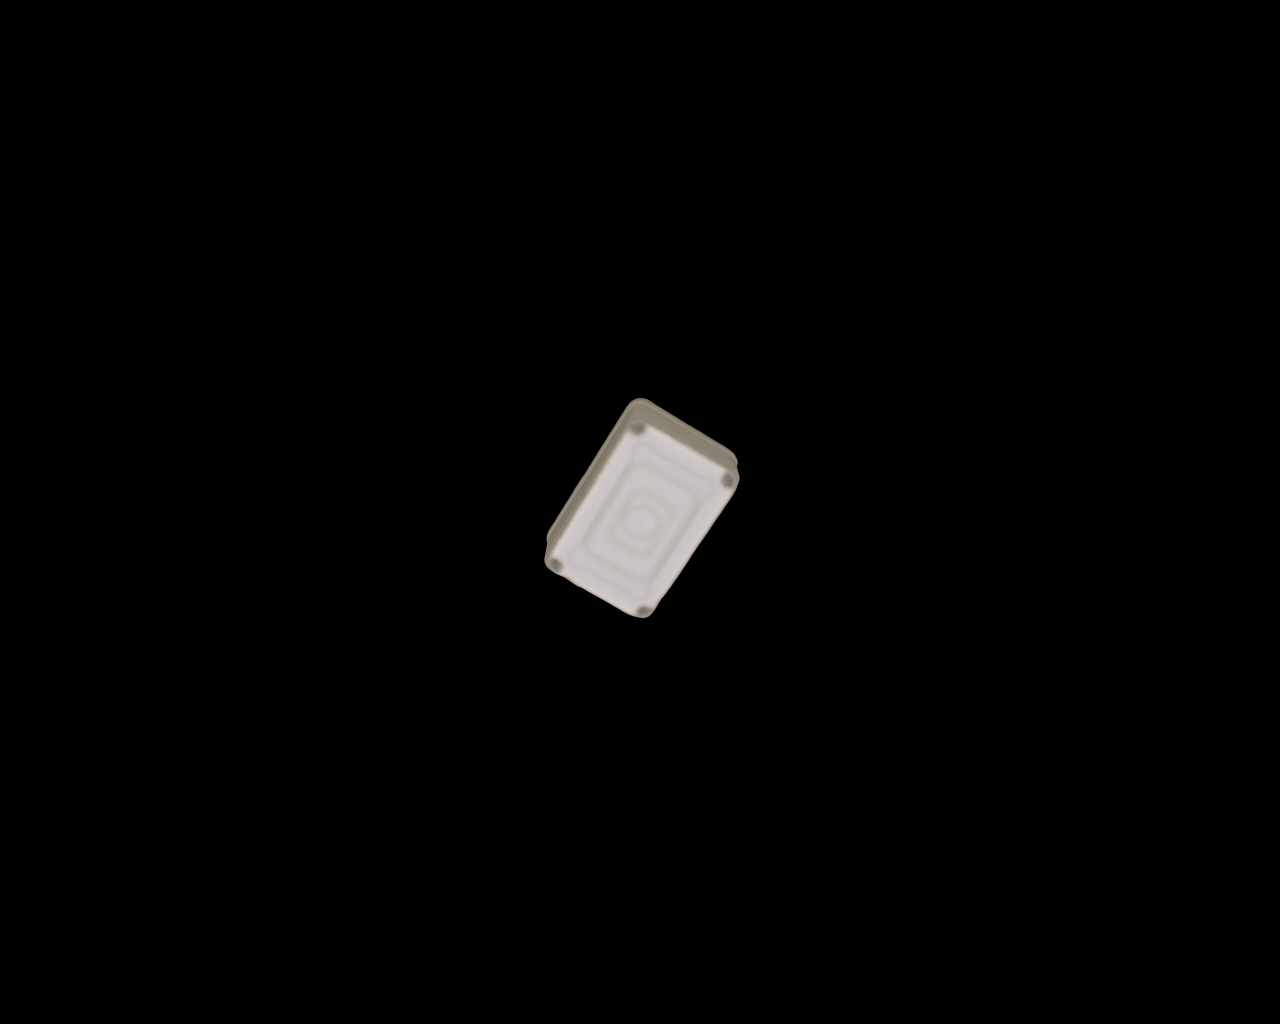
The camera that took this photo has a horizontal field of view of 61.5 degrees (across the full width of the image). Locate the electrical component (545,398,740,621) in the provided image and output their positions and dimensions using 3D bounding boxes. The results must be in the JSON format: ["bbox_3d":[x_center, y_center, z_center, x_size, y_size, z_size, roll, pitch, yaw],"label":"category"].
[{"bbox_3d":[0.001,-0.003,0.650,0.078,0.113,0.057,30,16,-9],"label":"electrical component"}]
